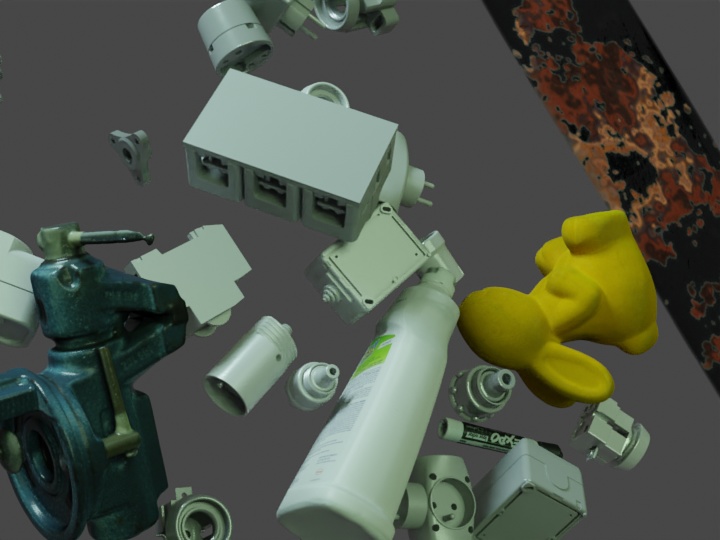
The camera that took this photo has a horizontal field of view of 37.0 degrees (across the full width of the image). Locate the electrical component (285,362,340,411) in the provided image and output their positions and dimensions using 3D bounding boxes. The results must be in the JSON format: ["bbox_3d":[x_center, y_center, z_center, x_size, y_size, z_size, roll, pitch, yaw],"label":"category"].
[{"bbox_3d":[-0.034,0.088,0.846,0.035,0.061,0.035,11,64,-24],"label":"electrical component"}]

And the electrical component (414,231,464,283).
[{"bbox_3d":[0.065,-0.005,0.955,0.040,0.040,0.046,-39,95,-35],"label":"electrical component"}]

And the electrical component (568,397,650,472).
[{"bbox_3d":[0.226,0.150,0.970,0.055,0.048,0.066,34,57,-3],"label":"electrical component"}]

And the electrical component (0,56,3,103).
[{"bbox_3d":[-0.295,-0.154,0.824,0.043,0.043,0.062,-23,82,-34],"label":"electrical component"}]

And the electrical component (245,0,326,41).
[{"bbox_3d":[-0.066,-0.236,0.970,0.077,0.066,0.047,35,57,-11],"label":"electrical component"}]

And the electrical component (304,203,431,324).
[{"bbox_3d":[0.000,0.000,0.909,0.096,0.061,0.061,-40,90,-27],"label":"electrical component"}]

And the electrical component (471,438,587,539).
[{"bbox_3d":[0.131,0.192,0.879,0.062,0.096,0.061,30,30,-14],"label":"electrical component"}]

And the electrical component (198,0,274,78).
[{"bbox_3d":[-0.110,-0.203,0.939,0.055,0.055,0.047,-19,75,-33],"label":"electrical component"}]

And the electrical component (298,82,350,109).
[{"bbox_3d":[-0.040,-0.133,0.944,0.066,0.055,0.048,17,62,-21],"label":"electrical component"}]

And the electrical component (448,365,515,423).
[{"bbox_3d":[0.108,0.101,0.917,0.048,0.062,0.048,11,64,-24],"label":"electrical component"}]

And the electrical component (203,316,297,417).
[{"bbox_3d":[-0.081,0.071,0.840,0.043,0.043,0.081,45,55,-4],"label":"electrical component"}]

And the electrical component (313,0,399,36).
[{"bbox_3d":[-0.007,-0.257,1.016,0.057,0.058,0.078,-22,81,-37],"label":"electrical component"}]

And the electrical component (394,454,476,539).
[{"bbox_3d":[0.048,0.188,0.856,0.079,0.044,0.077,10,64,-25],"label":"electrical component"}]

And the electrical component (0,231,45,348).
[{"bbox_3d":[-0.268,0.008,0.760,0.095,0.054,0.059,23,60,-18],"label":"electrical component"}]

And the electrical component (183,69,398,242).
[{"bbox_3d":[-0.056,-0.092,0.879,0.150,0.061,0.089,20,57,9],"label":"electrical component"}]

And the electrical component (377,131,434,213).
[{"bbox_3d":[0.032,-0.079,0.967,0.079,0.043,0.077,19,61,-21],"label":"electrical component"}]

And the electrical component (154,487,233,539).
[{"bbox_3d":[-0.119,0.185,0.761,0.048,0.055,0.066,1,68,-28],"label":"electrical component"}]
